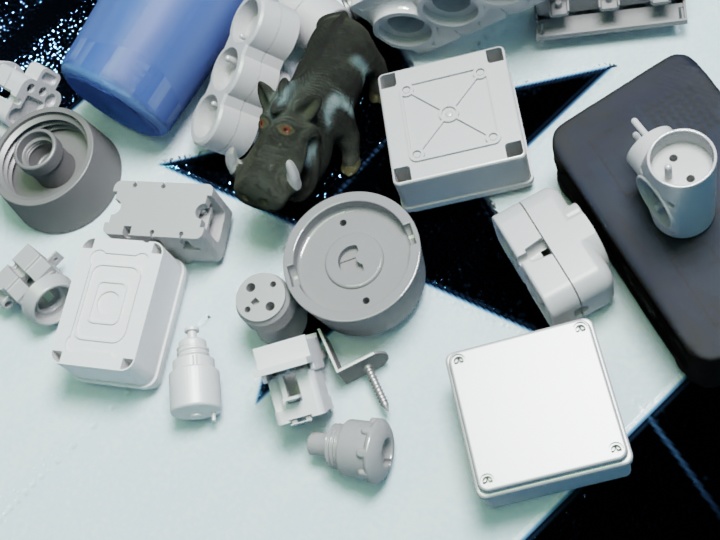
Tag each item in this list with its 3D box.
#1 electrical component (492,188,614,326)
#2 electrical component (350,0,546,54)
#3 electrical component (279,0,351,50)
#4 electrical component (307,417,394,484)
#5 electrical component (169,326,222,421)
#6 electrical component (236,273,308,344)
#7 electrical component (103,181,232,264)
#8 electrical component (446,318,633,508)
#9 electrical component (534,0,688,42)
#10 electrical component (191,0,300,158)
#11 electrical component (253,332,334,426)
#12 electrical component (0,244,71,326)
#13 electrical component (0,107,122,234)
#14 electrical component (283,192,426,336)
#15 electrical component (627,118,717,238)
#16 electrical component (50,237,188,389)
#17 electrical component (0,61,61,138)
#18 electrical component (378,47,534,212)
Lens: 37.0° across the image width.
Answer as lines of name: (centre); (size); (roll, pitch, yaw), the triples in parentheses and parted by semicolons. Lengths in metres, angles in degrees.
electrical component: (0.149, -0.011, 0.811); (0.059, 0.053, 0.095); (-28, 63, 2)
electrical component: (0.076, -0.237, 0.873); (0.150, 0.089, 0.061); (-15, 61, 44)
electrical component: (-0.041, -0.221, 0.952); (0.047, 0.055, 0.055); (39, 82, 22)
electrical component: (-0.008, 0.132, 0.798); (0.062, 0.048, 0.048); (3, 68, 24)
electrical component: (-0.132, 0.083, 0.853); (0.040, 0.040, 0.078); (-12, 65, 10)
electrical component: (-0.070, 0.031, 0.851); (0.045, 0.055, 0.045); (-5, 66, 13)
electrical component: (-0.159, -0.039, 0.904); (0.089, 0.055, 0.050); (4, 68, 16)
electrical component: (0.127, 0.103, 0.767); (0.109, 0.056, 0.108); (-15, 64, 8)
electrical component: (0.205, -0.238, 0.889); (0.121, 0.063, 0.078); (-4, 66, 13)
electrical component: (-0.085, -0.160, 0.930); (0.052, 0.074, 0.138); (38, 106, 53)
electrical component: (-0.049, 0.084, 0.816); (0.042, 0.081, 0.063); (-15, 87, 9)
electrical component: (-0.275, 0.015, 0.918); (0.066, 0.048, 0.055); (-48, 57, -8)
electrical component: (-0.274, -0.093, 0.955); (0.108, 0.060, 0.108); (-5, 66, 12)
electrical component: (0.000, 0.000, 0.842); (0.108, 0.060, 0.108); (-5, 66, 13)
electrical component: (0.207, -0.070, 0.728); (0.044, 0.077, 0.079); (-32, 61, 2)
electrical component: (-0.194, 0.036, 0.880); (0.078, 0.057, 0.113); (5, 69, 17)
electrical component: (-0.321, -0.159, 0.997); (0.057, 0.058, 0.078); (29, 92, 25)
electrical component: (0.077, -0.113, 0.873); (0.109, 0.056, 0.108); (-12, 65, 10)
